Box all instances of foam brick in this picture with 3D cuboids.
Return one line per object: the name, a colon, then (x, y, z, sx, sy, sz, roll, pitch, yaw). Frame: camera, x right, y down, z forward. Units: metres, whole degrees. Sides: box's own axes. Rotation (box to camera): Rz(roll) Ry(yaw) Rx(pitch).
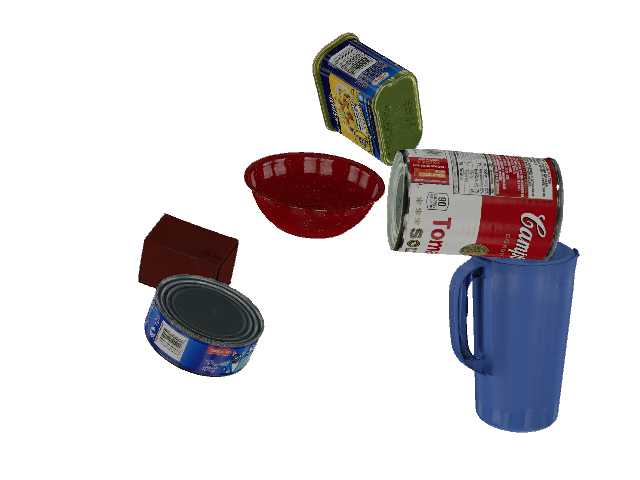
foam brick: (-0.124, 0.019, 0.999, 0.078, 0.051, 0.053, 20, 34, 8)

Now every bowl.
bowl: (-0.009, -0.046, 1.222, 0.162, 0.055, 0.162, 5, 27, -3)

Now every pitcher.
pitcher: (0.248, 0.120, 1.373, 0.149, 0.243, 0.144, 5, 18, 17)

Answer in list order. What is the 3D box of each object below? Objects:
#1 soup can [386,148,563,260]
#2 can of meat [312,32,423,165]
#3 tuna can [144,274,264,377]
soup can: (0.098, -0.023, 0.693, 0.102, 0.068, 0.068, 3, 0, -5)
can of meat: (0.046, -0.128, 0.984, 0.057, 0.102, 0.084, -37, 52, -19)
tuna can: (-0.088, 0.064, 0.803, 0.086, 0.034, 0.086, 20, 26, -10)
